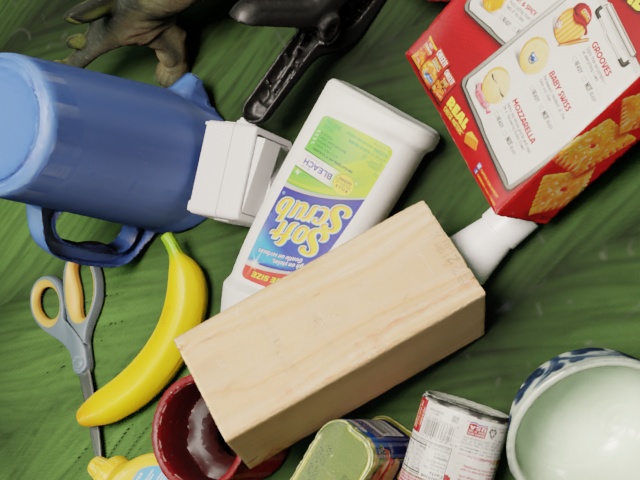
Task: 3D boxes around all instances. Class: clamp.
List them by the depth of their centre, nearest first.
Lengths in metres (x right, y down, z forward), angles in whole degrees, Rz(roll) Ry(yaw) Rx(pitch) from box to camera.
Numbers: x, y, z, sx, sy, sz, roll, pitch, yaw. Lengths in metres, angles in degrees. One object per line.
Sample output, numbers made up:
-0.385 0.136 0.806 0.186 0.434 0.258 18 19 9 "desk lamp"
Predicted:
-0.007 -0.169 0.878 0.039 0.171 0.120 44 146 25 "clamp"

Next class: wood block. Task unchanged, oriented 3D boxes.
0.011 0.070 0.786 0.206 0.091 0.090 -29 66 -5 "wood block"

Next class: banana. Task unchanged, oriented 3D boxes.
-0.149 0.094 0.951 0.070 0.037 0.198 31 98 25 "banana"

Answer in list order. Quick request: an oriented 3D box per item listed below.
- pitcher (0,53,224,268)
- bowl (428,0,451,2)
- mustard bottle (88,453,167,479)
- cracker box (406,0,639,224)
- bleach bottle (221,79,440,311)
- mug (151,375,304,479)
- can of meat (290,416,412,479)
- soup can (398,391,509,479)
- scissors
-0.191 -0.068 0.887 0.145 0.242 0.149 -21 78 24 "pitcher"
0.118 -0.259 0.849 0.162 0.055 0.162 -6 78 29 "bowl"
-0.127 0.235 0.902 0.192 0.058 0.096 25 89 31 "mustard bottle"
0.177 -0.141 0.746 0.214 0.071 0.164 -47 53 33 "cracker box"
-0.006 0.001 0.870 0.103 0.068 0.251 31 102 15 "bleach bottle"
-0.066 0.156 0.867 0.117 0.081 0.093 -8 77 29 "mug"
0.022 0.184 0.809 0.057 0.083 0.102 33 98 30 "can of meat"
0.094 0.168 0.779 0.069 0.068 0.102 16 89 31 "soup can"
-0.240 0.112 1.015 0.096 0.016 0.202 -7 78 31 "scissors"
